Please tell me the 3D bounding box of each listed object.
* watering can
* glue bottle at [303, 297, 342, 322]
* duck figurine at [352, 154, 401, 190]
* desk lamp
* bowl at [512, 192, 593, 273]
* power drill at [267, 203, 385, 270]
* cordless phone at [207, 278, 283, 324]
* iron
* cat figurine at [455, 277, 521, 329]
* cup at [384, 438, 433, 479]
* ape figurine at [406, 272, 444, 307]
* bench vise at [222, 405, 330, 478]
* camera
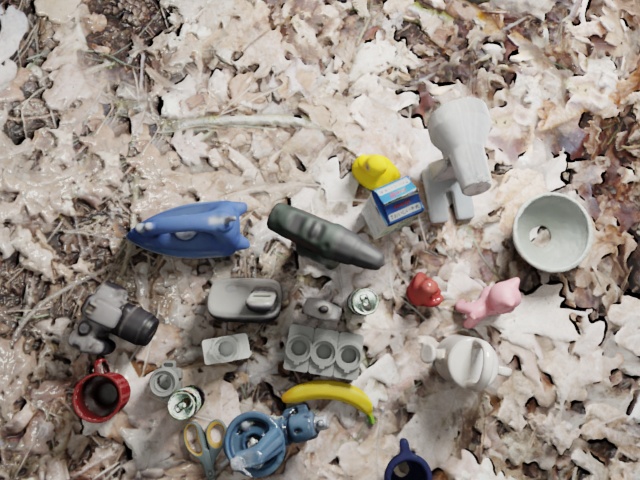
[{"bbox_3d":[0.281,0.237,1.095,0.173,0.194,0.101,-9,83,-3],"label":"watering can"},{"bbox_3d":[0.006,0.135,1.108,0.078,0.173,0.037,16,83,0],"label":"glue bottle"},{"bbox_3d":[0.120,-0.148,1.191,0.104,0.086,0.077,23,83,1],"label":"duck figurine"},{"bbox_3d":[0.275,-0.151,1.133,0.118,0.213,0.203,-9,83,-3],"label":"desk lamp"},{"bbox_3d":[0.471,-0.012,1.193,0.167,0.074,0.167,0,83,-2],"label":"bowl"},{"bbox_3d":[0.010,0.004,1.107,0.229,0.208,0.076,24,83,1],"label":"power drill"},{"bbox_3d":[-0.147,0.115,1.099,0.147,0.185,0.094,-2,83,-2],"label":"cordless phone"},{"bbox_3d":[-0.273,-0.023,1.133,0.258,0.141,0.119,-6,83,-3],"label":"iron"},{"bbox_3d":[0.347,0.128,1.150,0.128,0.117,0.067,-29,85,-5],"label":"cat figurine"},{"bbox_3d":[0.163,0.441,1.116,0.091,0.095,0.118,-7,83,-3],"label":"cup"},{"bbox_3d":[0.216,0.101,1.161,0.076,0.092,0.078,-17,84,-4],"label":"ape figurine"},{"bbox_3d":[-0.091,0.359,1.054,0.207,0.219,0.121,-34,85,-5],"label":"bench vise"},{"bbox_3d":[-0.400,0.170,1.126,0.137,0.101,0.143,25,83,1],"label":"camera"}]
